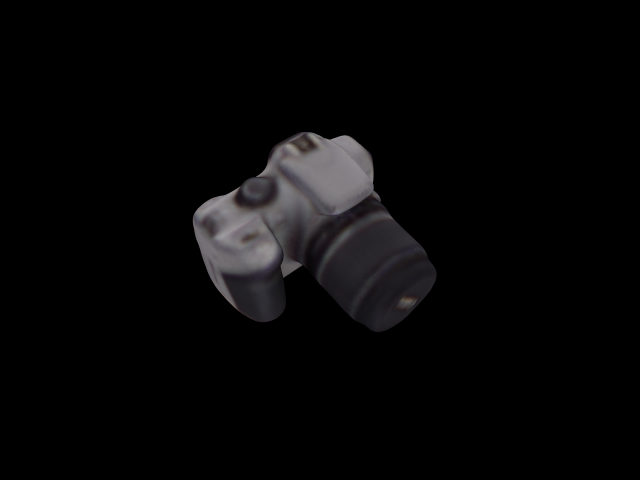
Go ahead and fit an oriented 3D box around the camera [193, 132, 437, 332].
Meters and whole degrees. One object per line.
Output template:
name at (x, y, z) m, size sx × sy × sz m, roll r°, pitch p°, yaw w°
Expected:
camera at (0.004, 0.001, 0.400) m, size 0.143 × 0.101 × 0.136 m, roll -33°, pitch 62°, yaw -20°
